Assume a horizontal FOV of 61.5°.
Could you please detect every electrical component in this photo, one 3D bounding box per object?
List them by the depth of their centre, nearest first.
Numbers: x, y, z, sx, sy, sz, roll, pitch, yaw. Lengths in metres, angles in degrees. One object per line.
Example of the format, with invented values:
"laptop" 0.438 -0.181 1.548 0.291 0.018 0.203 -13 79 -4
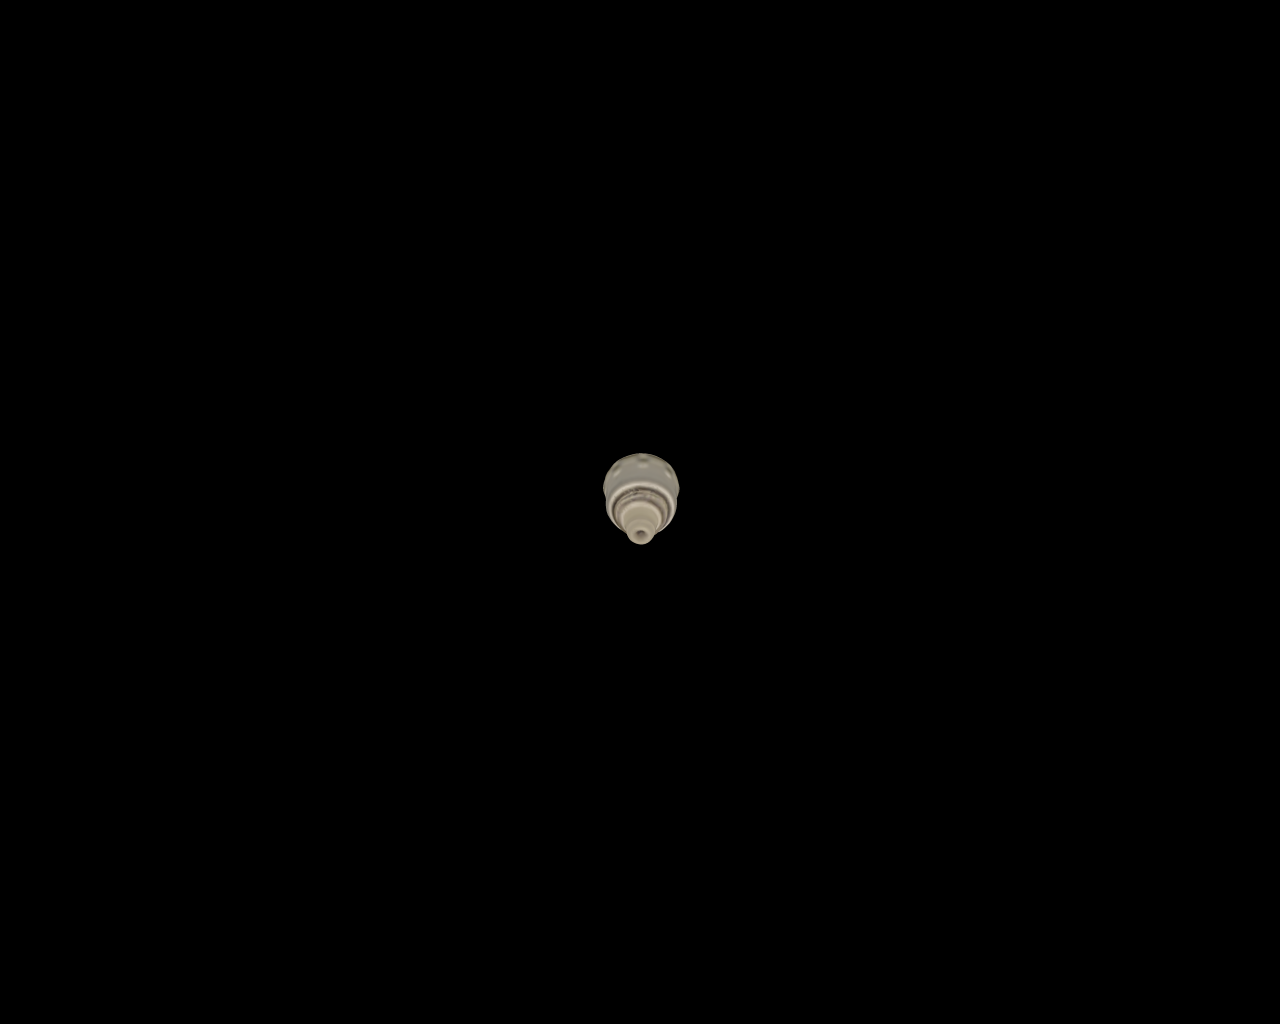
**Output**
"electrical component" 0.001 -0.003 0.650 0.048 0.048 0.062 0 34 0
